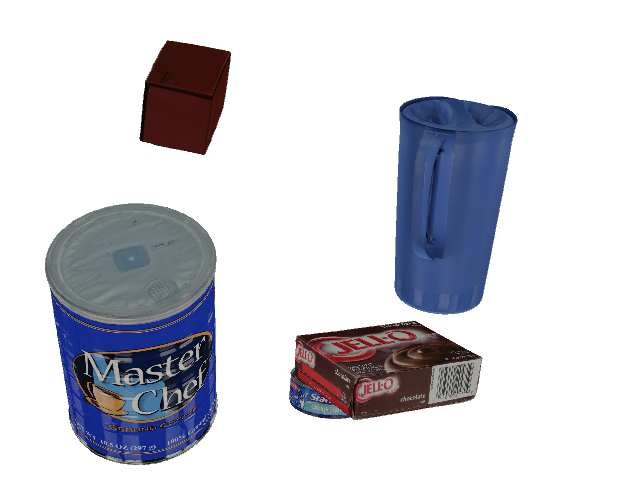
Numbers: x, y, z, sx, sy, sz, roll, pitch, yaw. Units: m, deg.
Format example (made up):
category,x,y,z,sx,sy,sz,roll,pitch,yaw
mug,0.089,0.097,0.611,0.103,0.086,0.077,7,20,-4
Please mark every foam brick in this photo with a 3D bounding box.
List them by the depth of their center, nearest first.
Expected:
category,x,y,z,sx,sy,sz,roll,pitch,yaw
foam brick,-0.103,-0.111,0.816,0.053,0.051,0.078,12,35,0

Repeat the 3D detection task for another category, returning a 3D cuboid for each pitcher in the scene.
category,x,y,z,sx,sy,sz,roll,pitch,yaw
pitcher,0.145,-0.037,1.245,0.149,0.243,0.145,-6,25,-20

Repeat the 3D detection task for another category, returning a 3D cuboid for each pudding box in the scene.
category,x,y,z,sx,sy,sz,roll,pitch,yaw
pudding box,0.049,0.095,0.801,0.113,0.039,0.090,-2,16,-30

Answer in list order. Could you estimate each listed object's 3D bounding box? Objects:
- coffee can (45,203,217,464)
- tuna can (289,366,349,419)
category,x,y,z,sx,sy,sz,roll,pitch,yaw
coffee can,-0.118,0.062,0.691,0.103,0.140,0.103,2,42,-2
tuna can,0.009,0.161,1.153,0.086,0.034,0.086,5,13,-1
